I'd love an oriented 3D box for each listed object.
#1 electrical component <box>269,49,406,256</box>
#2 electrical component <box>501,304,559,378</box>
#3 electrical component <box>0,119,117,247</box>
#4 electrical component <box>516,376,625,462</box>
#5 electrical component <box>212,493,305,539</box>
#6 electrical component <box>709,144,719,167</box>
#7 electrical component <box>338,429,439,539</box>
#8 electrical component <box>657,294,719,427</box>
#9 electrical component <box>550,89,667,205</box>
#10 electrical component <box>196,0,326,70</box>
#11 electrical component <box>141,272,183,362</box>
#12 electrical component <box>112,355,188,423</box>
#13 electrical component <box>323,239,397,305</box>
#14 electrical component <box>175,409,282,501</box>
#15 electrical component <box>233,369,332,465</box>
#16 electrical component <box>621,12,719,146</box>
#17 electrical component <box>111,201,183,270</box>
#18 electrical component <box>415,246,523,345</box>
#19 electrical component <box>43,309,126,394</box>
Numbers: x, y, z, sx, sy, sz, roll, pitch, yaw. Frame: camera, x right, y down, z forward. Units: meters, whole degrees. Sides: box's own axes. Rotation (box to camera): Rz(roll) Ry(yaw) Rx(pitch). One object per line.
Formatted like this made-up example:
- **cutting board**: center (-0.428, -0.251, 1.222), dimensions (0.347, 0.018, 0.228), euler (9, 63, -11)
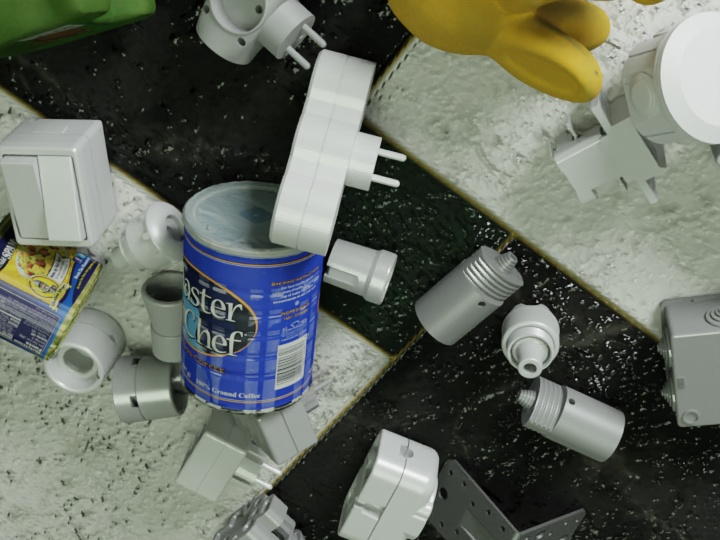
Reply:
- **electrical component**: center (-0.007, -0.074, 0.716), dimensions (0.074, 0.138, 0.052), euler (15, 165, 0)
- **electrical component**: center (0.127, 0.056, 0.800), dimensions (0.043, 0.062, 0.043), euler (4, 121, 7)
- **electrical component**: center (-0.222, -0.057, 0.791), dimensions (0.062, 0.061, 0.096), euler (2, 120, 8)
- **electrical component**: center (0.160, 0.114, 0.839), dimensions (0.081, 0.043, 0.043), euler (25, 120, -6)
- **electrical component**: center (-0.084, 0.239, 0.943), dimensions (0.078, 0.058, 0.057), euler (-37, 105, 25)
- **electrical component**: center (0.302, -0.085, 0.694), dimensions (0.109, 0.056, 0.108), euler (37, 119, -12)
- **electrical component**: center (0.027, 0.187, 0.896), dimensions (0.059, 0.053, 0.095), euler (22, 121, -4)
- **electrical component**: center (0.271, 0.066, 0.791), dimensions (0.100, 0.048, 0.099), euler (-7, 118, 13)
- **electrical component**: center (0.167, -0.080, 0.727), dimensions (0.064, 0.042, 0.081), euler (-28, 111, 26)
- **electrical component**: center (-0.057, -0.166, 0.705), dimensions (0.079, 0.044, 0.077), euler (43, 119, 4)
- **electrical component**: center (-0.148, 0.040, 0.847), dimensions (0.044, 0.044, 0.065), euler (7, 126, 5)
- **electrical component**: center (-0.169, 0.095, 0.875), dimensions (0.047, 0.055, 0.055), euler (-5, 119, 8)
- **electrical component**: center (0.000, 0.000, 0.802), dimensions (0.046, 0.040, 0.040), euler (19, 121, 4)
- **electrical component**: center (-0.104, 0.160, 0.905), dimensions (0.077, 0.047, 0.065), euler (29, 120, -8)
- **electrical component**: center (-0.058, 0.102, 0.855), dimensions (0.076, 0.083, 0.047), euler (-29, 118, -19)
- **electrical component**: center (0.209, -0.117, 0.673), dimensions (0.080, 0.051, 0.080), euler (0, 90, -22)
- **electrical component**: center (-0.161, -0.020, 0.813), dimensions (0.062, 0.048, 0.048), euler (-25, 113, 28)
- **electrical component**: center (0.084, 0.015, 0.794), dimensions (0.043, 0.043, 0.081), euler (40, 118, -14)
- **electrical component**: center (-0.224, 0.067, 0.870), dimensions (0.055, 0.047, 0.055), euler (4, 120, 7)
